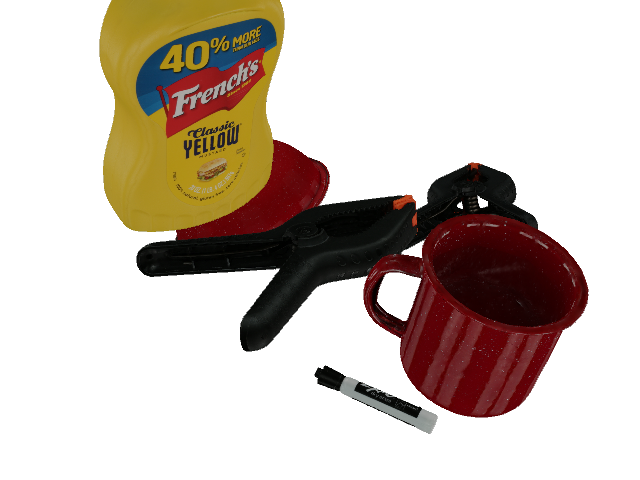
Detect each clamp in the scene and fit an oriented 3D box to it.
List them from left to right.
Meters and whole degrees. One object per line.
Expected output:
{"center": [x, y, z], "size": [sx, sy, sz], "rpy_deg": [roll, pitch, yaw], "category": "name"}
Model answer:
{"center": [-0.020, 0.007, 0.783], "size": [0.209, 0.036, 0.165], "rpy_deg": [-25, 32, -34], "category": "clamp"}
{"center": [0.139, -0.031, 0.931], "size": [0.120, 0.039, 0.171], "rpy_deg": [6, 26, 20], "category": "clamp"}

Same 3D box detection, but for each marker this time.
{"center": [0.050, 0.146, 0.991], "size": [0.121, 0.020, 0.020], "rpy_deg": [22, 6, 16], "category": "marker"}

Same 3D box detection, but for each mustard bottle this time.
{"center": [-0.066, -0.092, 0.552], "size": [0.096, 0.192, 0.058], "rpy_deg": [-19, 53, -24], "category": "mustard bottle"}

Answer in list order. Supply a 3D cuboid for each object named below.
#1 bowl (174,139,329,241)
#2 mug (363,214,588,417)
{"center": [-0.076, -0.047, 0.983], "size": [0.162, 0.055, 0.162], "rpy_deg": [-22, 30, 13], "category": "bowl"}
{"center": [0.081, 0.042, 0.603], "size": [0.117, 0.082, 0.093], "rpy_deg": [15, 41, 0], "category": "mug"}
